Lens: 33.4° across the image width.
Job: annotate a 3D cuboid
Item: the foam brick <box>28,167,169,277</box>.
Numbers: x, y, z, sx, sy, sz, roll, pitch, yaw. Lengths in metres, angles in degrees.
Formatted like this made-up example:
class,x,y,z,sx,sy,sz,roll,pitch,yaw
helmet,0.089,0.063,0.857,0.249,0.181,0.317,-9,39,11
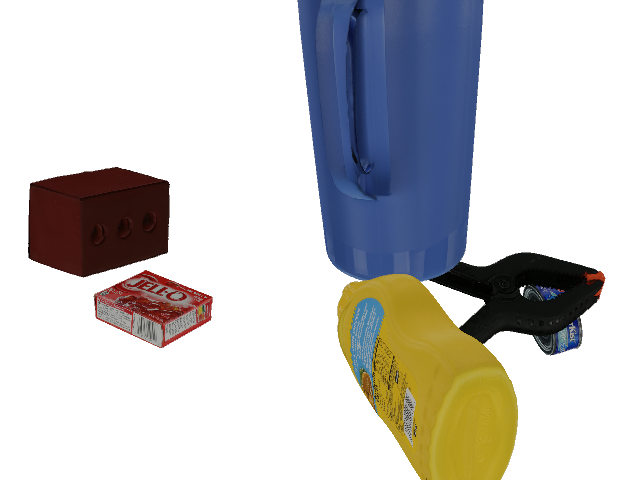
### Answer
class,x,y,z,sx,sy,sz,roll,pitch,yaw
foam brick,-0.145,-0.014,0.699,0.051,0.053,0.078,17,22,34

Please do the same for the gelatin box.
class,x,y,z,sx,sy,sz,roll,pitch,yaw
gelatin box,-0.160,0.063,1.023,0.089,0.030,0.073,20,28,29

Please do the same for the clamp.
class,x,y,z,sx,sy,sz,roll,pitch,yaw
clamp,0.167,0.061,1.001,0.210,0.164,0.036,-1,-44,-4

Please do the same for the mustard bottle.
class,x,y,z,sx,sy,sz,roll,pitch,yaw
mustard bottle,0.056,0.076,0.684,0.058,0.096,0.192,-9,27,-18

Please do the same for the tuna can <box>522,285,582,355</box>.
class,x,y,z,sx,sy,sz,roll,pitch,yaw
tuna can,0.259,0.084,1.196,0.033,0.086,0.086,-16,2,-8

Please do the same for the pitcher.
class,x,y,z,sx,sy,sz,roll,pitch,yaw
pitcher,0.047,-0.090,0.761,0.149,0.243,0.145,-13,28,-19
